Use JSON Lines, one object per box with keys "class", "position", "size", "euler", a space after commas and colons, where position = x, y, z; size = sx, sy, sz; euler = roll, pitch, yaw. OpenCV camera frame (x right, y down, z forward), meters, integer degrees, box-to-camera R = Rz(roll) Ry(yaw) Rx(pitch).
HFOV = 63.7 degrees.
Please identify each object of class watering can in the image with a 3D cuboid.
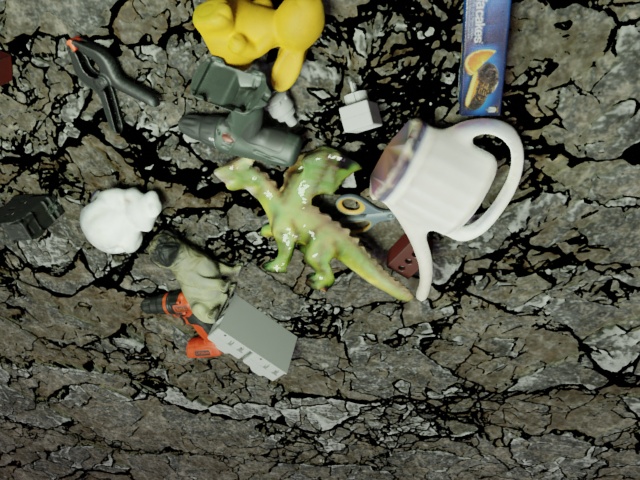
{"class": "watering can", "position": [0.182, -0.059, 0.859], "size": [0.224, 0.106, 0.342], "euler": [26, 115, -7]}

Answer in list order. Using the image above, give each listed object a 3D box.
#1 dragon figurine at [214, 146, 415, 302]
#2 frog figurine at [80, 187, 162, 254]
{"class": "dragon figurine", "position": [0.003, -0.047, 0.926], "size": [0.411, 0.125, 0.237], "euler": [17, 121, 6]}
{"class": "frog figurine", "position": [-0.388, -0.039, 1.022], "size": [0.159, 0.124, 0.136], "euler": [-1, 109, 28]}
